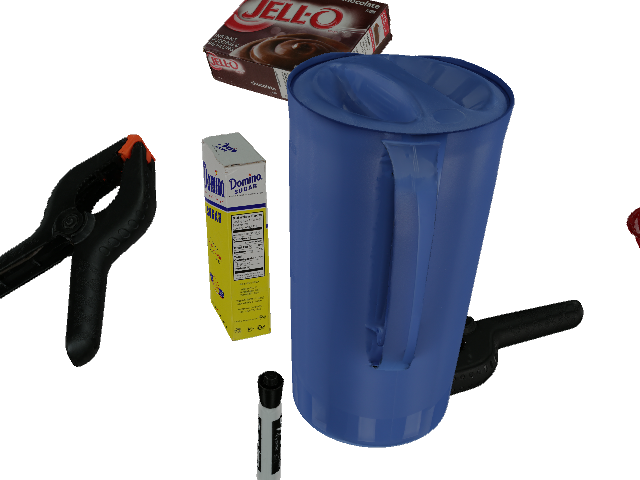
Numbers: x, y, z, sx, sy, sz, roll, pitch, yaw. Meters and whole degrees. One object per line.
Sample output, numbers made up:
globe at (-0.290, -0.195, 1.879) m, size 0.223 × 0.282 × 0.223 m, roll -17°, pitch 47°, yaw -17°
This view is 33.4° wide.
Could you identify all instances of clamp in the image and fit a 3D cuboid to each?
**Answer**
clamp at (-0.174, 0.000, 0.729) m, size 0.120 × 0.171 × 0.039 m, roll 12°, pitch -31°, yaw 17°
clamp at (0.113, 0.079, 0.936) m, size 0.165 × 0.036 × 0.209 m, roll 20°, pitch 34°, yaw 34°

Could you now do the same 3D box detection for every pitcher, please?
pitcher at (0.040, 0.014, 0.670) m, size 0.145 × 0.243 × 0.149 m, roll 26°, pitch 37°, yaw 34°

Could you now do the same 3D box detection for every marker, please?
marker at (-0.038, 0.142, 0.804) m, size 0.020 × 0.121 × 0.020 m, roll 2°, pitch 41°, yaw -2°

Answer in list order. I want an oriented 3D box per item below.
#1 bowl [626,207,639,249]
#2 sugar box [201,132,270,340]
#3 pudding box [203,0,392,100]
bowl at (0.406, 0.007, 1.130) m, size 0.162 × 0.055 × 0.162 m, roll -3°, pitch 23°, yaw 1°
sugar box at (-0.080, -0.004, 1.009) m, size 0.048 × 0.176 × 0.093 m, roll -11°, pitch 24°, yaw -16°
pudding box at (-0.016, -0.148, 0.796) m, size 0.114 × 0.090 × 0.039 m, roll 20°, pitch -31°, yaw 25°
